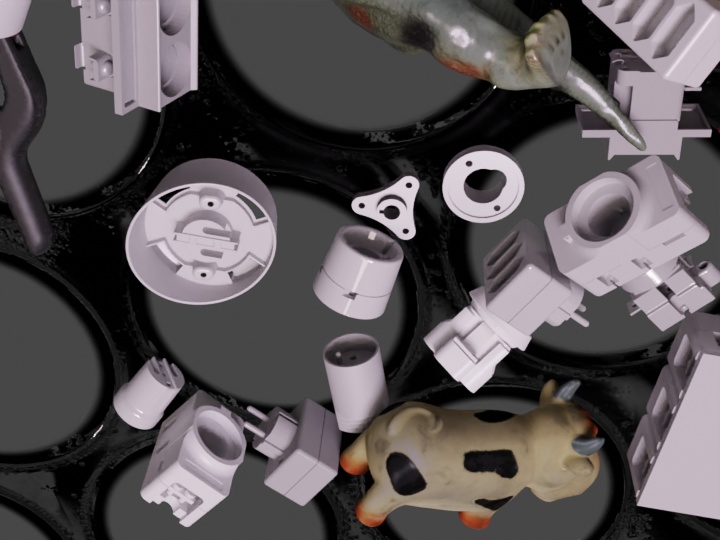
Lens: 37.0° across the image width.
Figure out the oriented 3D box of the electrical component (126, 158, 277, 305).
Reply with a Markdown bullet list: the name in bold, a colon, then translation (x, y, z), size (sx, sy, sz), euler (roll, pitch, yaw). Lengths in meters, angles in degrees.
- **electrical component**: translation (-0.107, -0.027, 0.750), size (0.099, 0.064, 0.099), euler (2, 123, 3)

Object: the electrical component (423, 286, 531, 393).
- **electrical component**: translation (0.087, 0.049, 0.783), size (0.057, 0.078, 0.058), euler (-44, 83, 8)

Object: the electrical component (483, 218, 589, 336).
- **electrical component**: translation (0.131, 0.014, 0.758), size (0.077, 0.065, 0.047), euler (33, 119, -16)

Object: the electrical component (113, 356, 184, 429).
- **electrical component**: translation (-0.166, 0.096, 0.848), size (0.040, 0.040, 0.046), euler (34, 113, -17)

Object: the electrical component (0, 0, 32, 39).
- **electrical component**: translation (-0.248, -0.175, 0.647), size (0.099, 0.099, 0.064), euler (29, 114, -14)

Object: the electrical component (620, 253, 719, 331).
- **electrical component**: translation (0.212, 0.005, 0.759), size (0.066, 0.048, 0.055), euler (-37, 120, 24)

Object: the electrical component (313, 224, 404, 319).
- **electrical component**: translation (0.000, 0.000, 0.766), size (0.055, 0.055, 0.047), euler (19, 118, -8)

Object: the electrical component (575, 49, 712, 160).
- **electrical component**: translation (0.182, -0.108, 0.691), size (0.081, 0.042, 0.063), euler (0, 121, 3)

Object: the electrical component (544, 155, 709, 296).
- **electrical component**: translation (0.175, -0.030, 0.720), size (0.089, 0.050, 0.056), euler (-31, 142, 28)

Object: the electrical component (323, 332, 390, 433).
- **electrical component**: translation (-0.001, 0.093, 0.831), size (0.043, 0.043, 0.081), euler (-6, 122, 8)

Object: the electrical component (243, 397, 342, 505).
- **electrical component**: translation (-0.059, 0.133, 0.848), size (0.077, 0.065, 0.047), euler (34, 119, -17)

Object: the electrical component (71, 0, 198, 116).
- **electrical component**: translation (-0.138, -0.168, 0.661), size (0.063, 0.078, 0.121), euler (18, 125, 18)

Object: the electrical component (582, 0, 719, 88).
- **electrical component**: translation (0.192, -0.152, 0.648), size (0.076, 0.083, 0.047), euler (2, 132, -43)

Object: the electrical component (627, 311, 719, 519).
- **electrical component**: translation (0.269, 0.110, 0.811), size (0.089, 0.061, 0.150), euler (10, 123, -3)

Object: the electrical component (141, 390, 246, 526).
- **electrical component**: translation (-0.128, 0.144, 0.845), size (0.050, 0.089, 0.056), euler (39, 117, -19)
